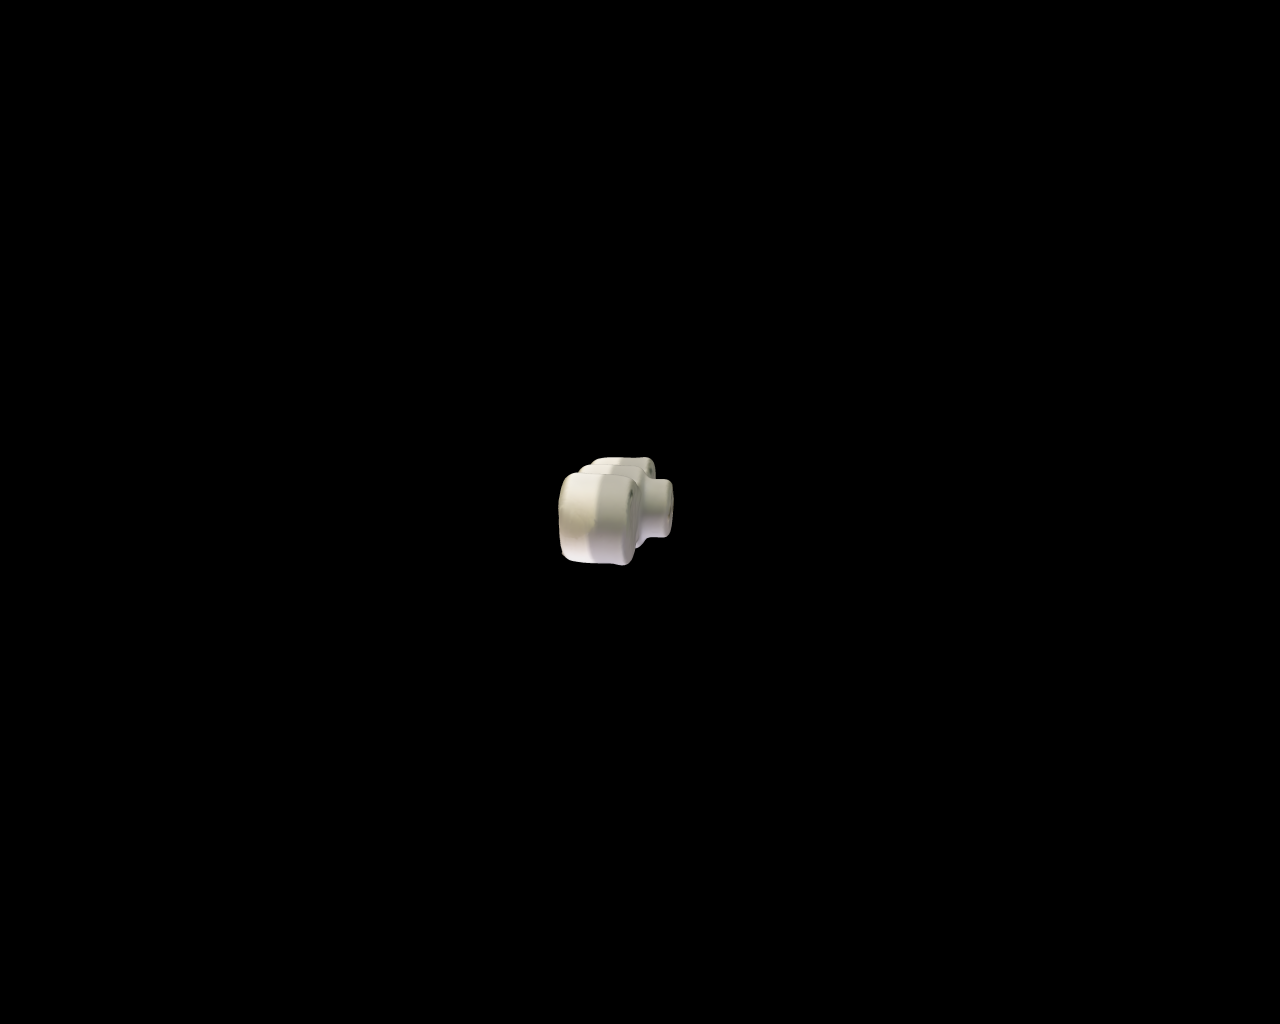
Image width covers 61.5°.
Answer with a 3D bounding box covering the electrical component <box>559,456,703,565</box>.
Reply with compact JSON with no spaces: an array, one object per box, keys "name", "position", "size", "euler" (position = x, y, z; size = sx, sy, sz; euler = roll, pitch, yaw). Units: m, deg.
[{"name":"electrical component","position":[0.001,-0.003,0.650],"size":[0.074,0.052,0.138],"euler":[1,9,7]}]
